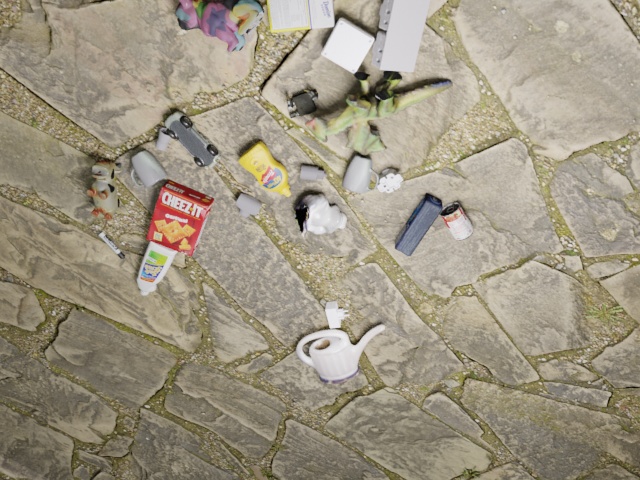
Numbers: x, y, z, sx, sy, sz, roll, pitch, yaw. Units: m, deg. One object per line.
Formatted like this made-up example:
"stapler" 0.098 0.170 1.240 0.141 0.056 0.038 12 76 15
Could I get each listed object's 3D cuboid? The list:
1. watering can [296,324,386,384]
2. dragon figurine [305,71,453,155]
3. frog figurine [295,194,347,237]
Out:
"watering can" 0.088 0.411 1.867 0.346 0.106 0.220 -12 117 14
"dragon figurine" 0.164 -0.349 1.477 0.411 0.125 0.237 -3 141 -11
"frog figurine" 0.005 -0.083 1.642 0.160 0.124 0.135 -10 113 -29
